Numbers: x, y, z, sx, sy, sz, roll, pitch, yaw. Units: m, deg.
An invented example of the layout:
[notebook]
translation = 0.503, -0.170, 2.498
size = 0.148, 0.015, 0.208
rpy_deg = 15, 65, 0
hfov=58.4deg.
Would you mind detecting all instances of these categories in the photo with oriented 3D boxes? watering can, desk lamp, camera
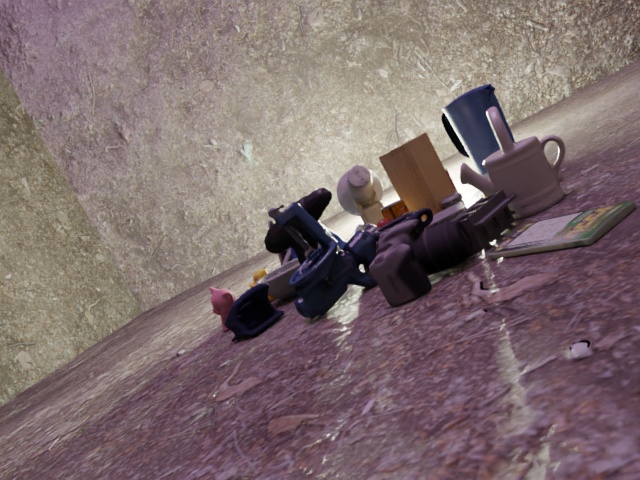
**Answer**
[watering can]
translation = 0.330, -0.139, 0.999
size = 0.173, 0.194, 0.101
rpy_deg = -28, 6, 1
[desk lamp]
translation = 0.125, -0.082, 1.396
size = 0.118, 0.213, 0.203
rpy_deg = -28, 6, -1
[camera]
translation = 0.158, 0.018, 0.894
size = 0.136, 0.101, 0.143
rpy_deg = -25, 6, 28

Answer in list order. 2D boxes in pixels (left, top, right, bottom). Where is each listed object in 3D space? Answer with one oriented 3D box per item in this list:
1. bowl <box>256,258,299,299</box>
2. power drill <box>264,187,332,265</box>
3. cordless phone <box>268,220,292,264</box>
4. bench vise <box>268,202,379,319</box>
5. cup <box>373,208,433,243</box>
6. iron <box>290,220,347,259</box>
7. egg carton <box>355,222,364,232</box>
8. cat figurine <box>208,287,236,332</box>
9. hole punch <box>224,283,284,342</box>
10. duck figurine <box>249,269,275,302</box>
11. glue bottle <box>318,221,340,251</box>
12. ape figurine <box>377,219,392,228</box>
[bowl]
translation = -0.070, 0.099, 1.417
size = 0.167, 0.075, 0.167
rpy_deg = -28, 5, 3
[power drill]
translation = -0.016, 0.013, 1.242
size = 0.229, 0.208, 0.076
rpy_deg = -23, 8, 42
[cordless phone]
translation = -0.116, 0.028, 1.723
size = 0.094, 0.185, 0.147
rpy_deg = -29, 6, -7
[bench vise]
translation = 0.006, 0.012, 1.080
size = 0.208, 0.220, 0.121
rpy_deg = -32, 7, -32
[cup]
translation = 0.166, 0.003, 1.026
size = 0.118, 0.095, 0.091
rpy_deg = -30, 6, -14
[iron]
translation = -0.029, 0.025, 1.549
size = 0.119, 0.141, 0.257
rpy_deg = -32, 6, -32
[egg carton]
translation = 0.165, -0.034, 1.512
size = 0.150, 0.069, 0.107
rpy_deg = -29, 6, -7
[cat figurine]
translation = -0.241, 0.163, 1.442
size = 0.067, 0.118, 0.127
rpy_deg = -29, 6, -12
[hole punch]
translation = -0.152, 0.154, 1.230
size = 0.109, 0.091, 0.100
rpy_deg = -33, 7, -41
[duck figurine]
translation = -0.141, 0.118, 1.533
size = 0.104, 0.086, 0.077
rpy_deg = -29, 6, -7
[glue bottle]
translation = 0.012, 0.005, 1.360
size = 0.037, 0.173, 0.078
rpy_deg = -27, 6, 13
[ape figurine]
translation = 0.149, -0.002, 1.173
size = 0.076, 0.092, 0.077
rpy_deg = -32, 7, -35
